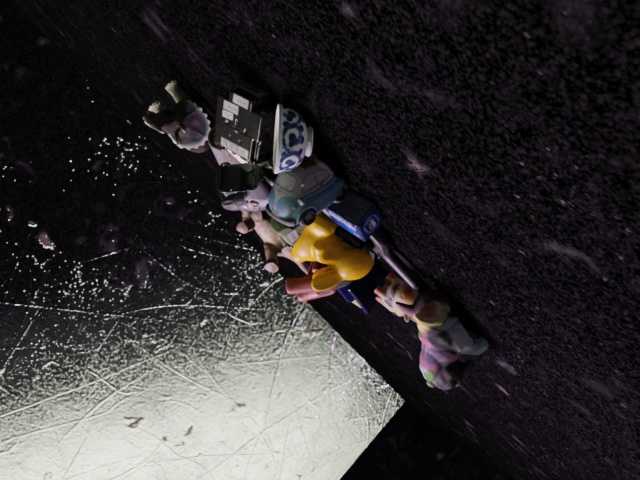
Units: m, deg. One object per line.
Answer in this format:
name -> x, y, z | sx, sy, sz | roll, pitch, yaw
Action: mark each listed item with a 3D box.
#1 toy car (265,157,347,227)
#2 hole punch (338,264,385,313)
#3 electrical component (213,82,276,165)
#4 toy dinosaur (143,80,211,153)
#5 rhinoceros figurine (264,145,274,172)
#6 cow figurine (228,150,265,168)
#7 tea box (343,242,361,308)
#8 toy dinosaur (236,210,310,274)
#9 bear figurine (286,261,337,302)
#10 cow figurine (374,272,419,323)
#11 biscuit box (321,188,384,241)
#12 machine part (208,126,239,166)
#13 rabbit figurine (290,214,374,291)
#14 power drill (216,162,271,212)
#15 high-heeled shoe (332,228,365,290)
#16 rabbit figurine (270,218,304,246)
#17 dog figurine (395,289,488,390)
toy car -> -0.027, -0.103, 1.020 | 0.109, 0.162, 0.102 | 37, 149, 39
hole punch -> 0.111, 0.112, 1.383 | 0.142, 0.116, 0.092 | 51, 172, -31
electrical component -> -0.139, -0.226, 1.022 | 0.115, 0.058, 0.134 | 30, 127, 19
toy dinosaur -> -0.365, -0.306, 1.508 | 0.192, 0.131, 0.404 | 51, 179, 9
rhinoceros figurine -> -0.099, -0.182, 1.148 | 0.190, 0.073, 0.112 | 47, 167, -17
cow figurine -> -0.167, -0.208, 1.306 | 0.168, 0.068, 0.098 | 37, 173, 47
tea box -> 0.086, 0.094, 1.462 | 0.068, 0.098, 0.169 | 28, 159, 53
toy dinosaur -> -0.119, -0.010, 1.554 | 0.470, 0.105, 0.199 | 56, -161, -31
bear figurine -> -0.016, 0.041, 1.343 | 0.120, 0.132, 0.196 | 43, -143, -65
cow figurine -> 0.196, 0.140, 1.273 | 0.127, 0.085, 0.194 | 38, 172, 14
biscuit box -> 0.035, -0.075, 1.097 | 0.203, 0.063, 0.059 | 35, 168, 39
machine part -> -0.249, -0.242, 1.451 | 0.079, 0.079, 0.243 | 41, 170, 11
rabbit figurine -> 0.029, 0.035, 1.174 | 0.173, 0.162, 0.122 | 29, -173, -2
power drill -> -0.171, -0.117, 1.295 | 0.232, 0.086, 0.207 | -3, 161, 16
high-heeled shoe -> -0.003, -0.004, 1.268 | 0.249, 0.145, 0.086 | 40, 174, 1
rabbit figurine -> -0.070, -0.071, 1.440 | 0.170, 0.121, 0.159 | 55, -174, 37
dog figurine -> 0.242, 0.210, 1.160 | 0.219, 0.191, 0.109 | 32, -177, -30
